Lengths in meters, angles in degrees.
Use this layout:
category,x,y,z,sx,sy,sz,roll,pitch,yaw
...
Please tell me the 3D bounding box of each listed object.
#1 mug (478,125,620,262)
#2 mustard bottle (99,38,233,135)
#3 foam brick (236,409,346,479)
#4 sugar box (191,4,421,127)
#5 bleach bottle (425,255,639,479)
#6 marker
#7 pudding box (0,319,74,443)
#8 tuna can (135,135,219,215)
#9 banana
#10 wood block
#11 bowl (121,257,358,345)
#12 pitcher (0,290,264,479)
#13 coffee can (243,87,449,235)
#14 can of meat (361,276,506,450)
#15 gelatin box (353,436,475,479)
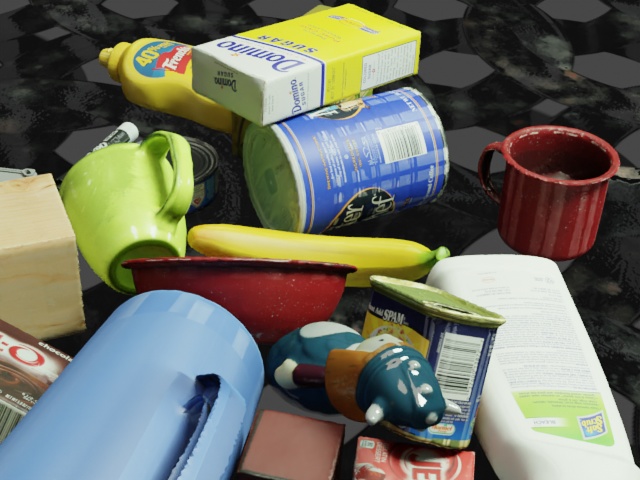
category,x,y,z,sx,sy,sz,roll,pitch,yaw
mug,0.180,-0.041,0.875,0.117,0.081,0.093,25,41,30
mustard bottle,-0.138,-0.159,1.055,0.192,0.058,0.096,18,40,23
foam brick,-0.018,0.144,0.602,0.051,0.078,0.053,10,35,7
sugar box,-0.010,-0.149,0.884,0.175,0.048,0.093,-22,39,-38
bleach bottle,0.135,0.109,0.675,0.102,0.068,0.251,-1,37,-4
marker,-0.202,-0.072,0.960,0.020,0.020,0.121,14,37,17
pudding box,-0.213,0.081,0.666,0.113,0.039,0.090,30,16,0
tuna can,-0.130,-0.056,0.926,0.086,0.034,0.086,1,35,-1
banana,0.001,0.009,0.813,0.198,0.069,0.037,2,64,10
wood block,-0.279,0.029,0.748,0.205,0.090,0.091,-11,37,-19
bowl,-0.055,0.044,0.727,0.162,0.055,0.162,0,-5,0
pitcher,-0.105,0.127,0.572,0.149,0.145,0.242,7,32,12
coffee can,0.020,-0.063,0.883,0.140,0.103,0.103,-16,38,-24
can of meat,0.063,0.075,0.674,0.057,0.084,0.102,11,6,-27
gelatin box,0.052,0.158,0.626,0.073,0.030,0.089,7,35,7
